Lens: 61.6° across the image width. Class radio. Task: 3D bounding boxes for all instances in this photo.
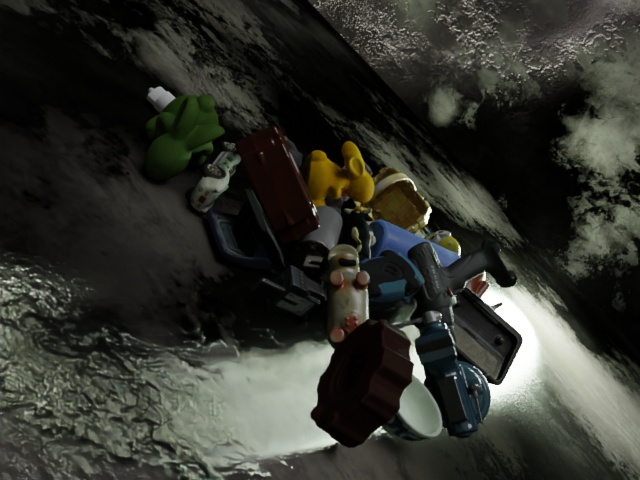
[{"bbox_3d":[0.323,0.196,1.173,0.229,0.131,0.073,41,-18,-7],"label":"radio"}]

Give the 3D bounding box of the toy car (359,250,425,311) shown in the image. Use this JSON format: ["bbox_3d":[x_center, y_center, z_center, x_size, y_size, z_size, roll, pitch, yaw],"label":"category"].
[{"bbox_3d":[0.118,0.094,1.064,0.162,0.102,0.109,-13,47,-30],"label":"toy car"}]

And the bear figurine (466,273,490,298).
[{"bbox_3d":[0.349,0.150,1.325,0.120,0.131,0.196,14,63,5],"label":"bear figurine"}]

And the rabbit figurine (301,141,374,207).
[{"bbox_3d":[0.047,-0.142,1.228,0.173,0.162,0.122,14,26,-13],"label":"rabbit figurine"}]

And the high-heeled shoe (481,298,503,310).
[{"bbox_3d":[0.381,0.140,1.459,0.145,0.086,0.249,-17,40,-28],"label":"high-heeled shoe"}]

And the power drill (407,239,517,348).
[{"bbox_3d":[0.293,0.098,1.106,0.086,0.207,0.232,86,-18,-72],"label":"power drill"}]

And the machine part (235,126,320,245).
[{"bbox_3d":[-0.075,-0.103,0.984,0.201,0.087,0.201,-118,-174,-79],"label":"machine part"}]

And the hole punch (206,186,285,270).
[{"bbox_3d":[-0.125,-0.010,0.914,0.142,0.092,0.115,60,0,36],"label":"hole punch"}]

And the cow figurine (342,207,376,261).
[{"bbox_3d":[0.079,-0.018,1.139,0.098,0.068,0.167,70,19,-51],"label":"cow figurine"}]

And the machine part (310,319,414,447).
[{"bbox_3d":[0.058,0.194,0.755,0.056,0.179,0.179,35,27,-14],"label":"machine part"}]

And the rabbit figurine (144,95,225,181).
[{"bbox_3d":[-0.234,-0.168,0.930,0.121,0.159,0.170,43,39,-25],"label":"rabbit figurine"}]

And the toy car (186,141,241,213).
[{"bbox_3d":[-0.188,-0.118,0.978,0.056,0.073,0.202,34,27,-13],"label":"toy car"}]

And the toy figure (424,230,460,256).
[{"bbox_3d":[0.317,0.020,1.435,0.089,0.082,0.180,34,-7,0],"label":"toy figure"}]

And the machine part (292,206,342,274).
[{"bbox_3d":[-0.002,-0.003,1.072,0.079,0.079,0.243,39,27,-10],"label":"machine part"}]

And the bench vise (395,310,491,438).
[{"bbox_3d":[0.234,0.247,0.981,0.224,0.129,0.240,65,10,29],"label":"bench vise"}]

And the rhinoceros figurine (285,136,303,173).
[{"bbox_3d":[-0.091,-0.164,1.204,0.112,0.073,0.190,51,22,-11],"label":"rhinoceros figurine"}]

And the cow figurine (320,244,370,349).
[{"bbox_3d":[0.046,0.098,0.923,0.085,0.127,0.195,-1,65,-4],"label":"cow figurine"}]

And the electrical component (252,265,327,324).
[{"bbox_3d":[-0.056,0.083,0.869,0.119,0.075,0.048,26,31,-27],"label":"electrical component"}]
